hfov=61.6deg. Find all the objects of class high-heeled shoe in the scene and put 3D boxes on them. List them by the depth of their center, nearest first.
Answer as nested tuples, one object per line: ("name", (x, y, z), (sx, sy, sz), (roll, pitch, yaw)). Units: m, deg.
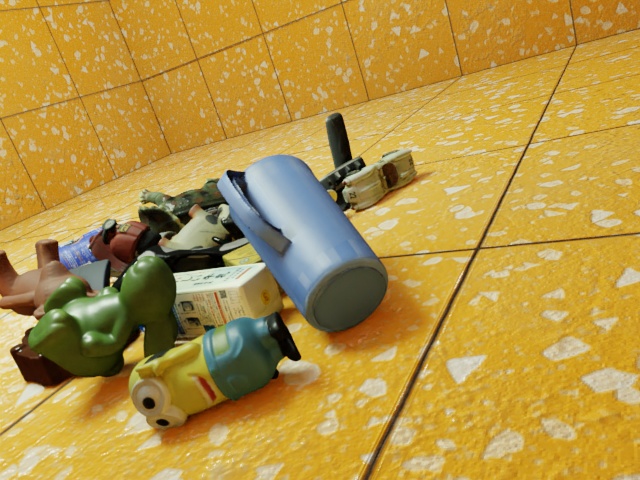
("high-heeled shoe", (-0.195, 0.057, 0.869), (0.145, 0.086, 0.249), (26, 40, 31))

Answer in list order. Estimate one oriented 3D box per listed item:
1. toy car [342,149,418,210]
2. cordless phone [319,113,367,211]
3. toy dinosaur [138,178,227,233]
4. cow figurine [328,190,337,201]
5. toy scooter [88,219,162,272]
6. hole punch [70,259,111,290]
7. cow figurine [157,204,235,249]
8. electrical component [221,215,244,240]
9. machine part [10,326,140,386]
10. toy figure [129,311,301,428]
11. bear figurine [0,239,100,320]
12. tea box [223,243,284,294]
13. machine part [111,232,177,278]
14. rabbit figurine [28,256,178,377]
("toy car", (0.123, -0.126, 1.094), (0.202, 0.073, 0.056), (-31, 21, -34))
("cordless phone", (0.029, -0.161, 1.118), (0.089, 0.184, 0.146), (7, 30, 44))
("toy dinosaur", (-0.299, -0.080, 1.327), (0.405, 0.131, 0.192), (-25, 31, -32))
("cow figurine", (-0.049, -0.040, 1.025), (0.167, 0.068, 0.098), (-27, 19, -26))
("toy scooter", (-0.368, 0.011, 0.995), (0.075, 0.135, 0.184), (-62, 4, -33))
("hole punch", (-0.415, 0.102, 0.947), (0.142, 0.092, 0.116), (-15, 22, 1))
("cow figurine", (-0.200, -0.004, 1.016), (0.195, 0.127, 0.085), (-52, -5, -37))
("electrical component", (-0.097, -0.062, 0.962), (0.115, 0.058, 0.134), (-3, 43, 40))
("machine part", (-0.369, 0.148, 0.815), (0.179, 0.056, 0.179), (-16, 18, 5))
("toy figure", (-0.112, 0.135, 0.567), (0.180, 0.082, 0.089), (-27, -1, -1))
("bear figurine", (-0.419, 0.063, 0.820), (0.120, 0.131, 0.196), (-20, 8, -42))
("tea box", (-0.053, 0.027, 0.835), (0.170, 0.068, 0.098), (-27, 20, -20))
("machine part", (-0.369, 0.032, 1.117), (0.243, 0.079, 0.079), (-11, 20, 26))
("rabbit figurine", (-0.248, 0.100, 0.681), (0.170, 0.159, 0.121), (-36, 19, 6))
